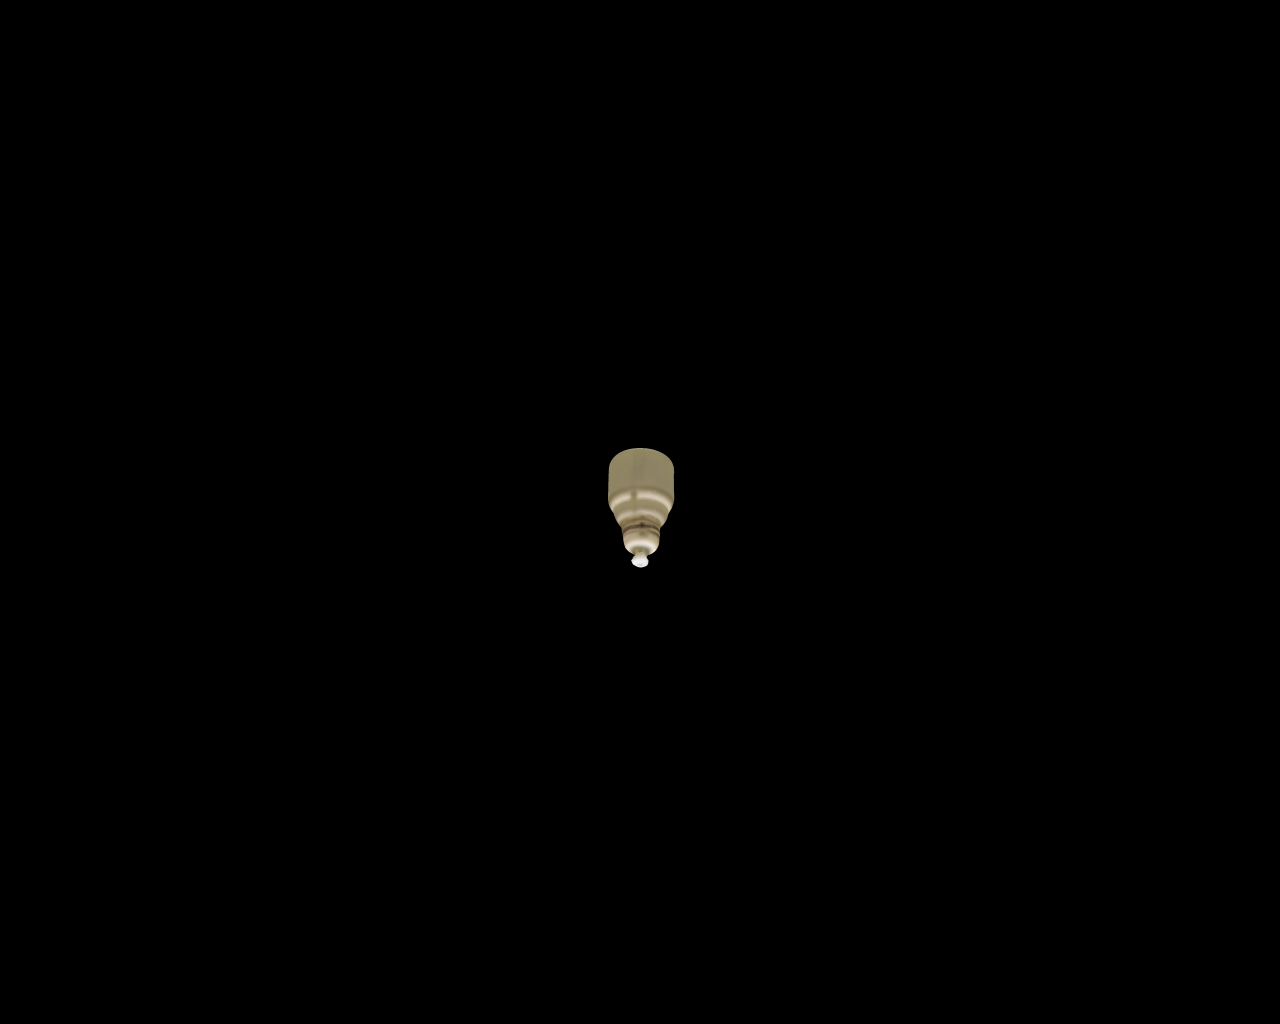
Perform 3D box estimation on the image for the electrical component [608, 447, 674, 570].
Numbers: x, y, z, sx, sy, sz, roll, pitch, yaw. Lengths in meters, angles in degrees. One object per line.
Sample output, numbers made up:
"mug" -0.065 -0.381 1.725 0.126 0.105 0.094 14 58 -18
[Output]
"electrical component" 0.001 -0.003 0.650 0.040 0.078 0.040 0 -30 0
